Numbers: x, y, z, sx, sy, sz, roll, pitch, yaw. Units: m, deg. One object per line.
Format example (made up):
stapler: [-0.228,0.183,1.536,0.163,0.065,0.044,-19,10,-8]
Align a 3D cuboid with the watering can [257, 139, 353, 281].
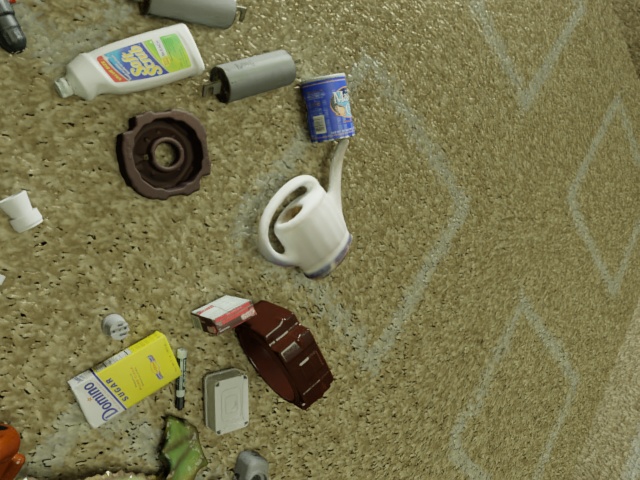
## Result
watering can: [0.004,-0.059,1.167,0.353,0.104,0.221,-48,120,-28]

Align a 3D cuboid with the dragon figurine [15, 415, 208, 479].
dragon figurine: [-0.323,0.448,0.962,0.404,0.121,0.248,52,46,-27]
